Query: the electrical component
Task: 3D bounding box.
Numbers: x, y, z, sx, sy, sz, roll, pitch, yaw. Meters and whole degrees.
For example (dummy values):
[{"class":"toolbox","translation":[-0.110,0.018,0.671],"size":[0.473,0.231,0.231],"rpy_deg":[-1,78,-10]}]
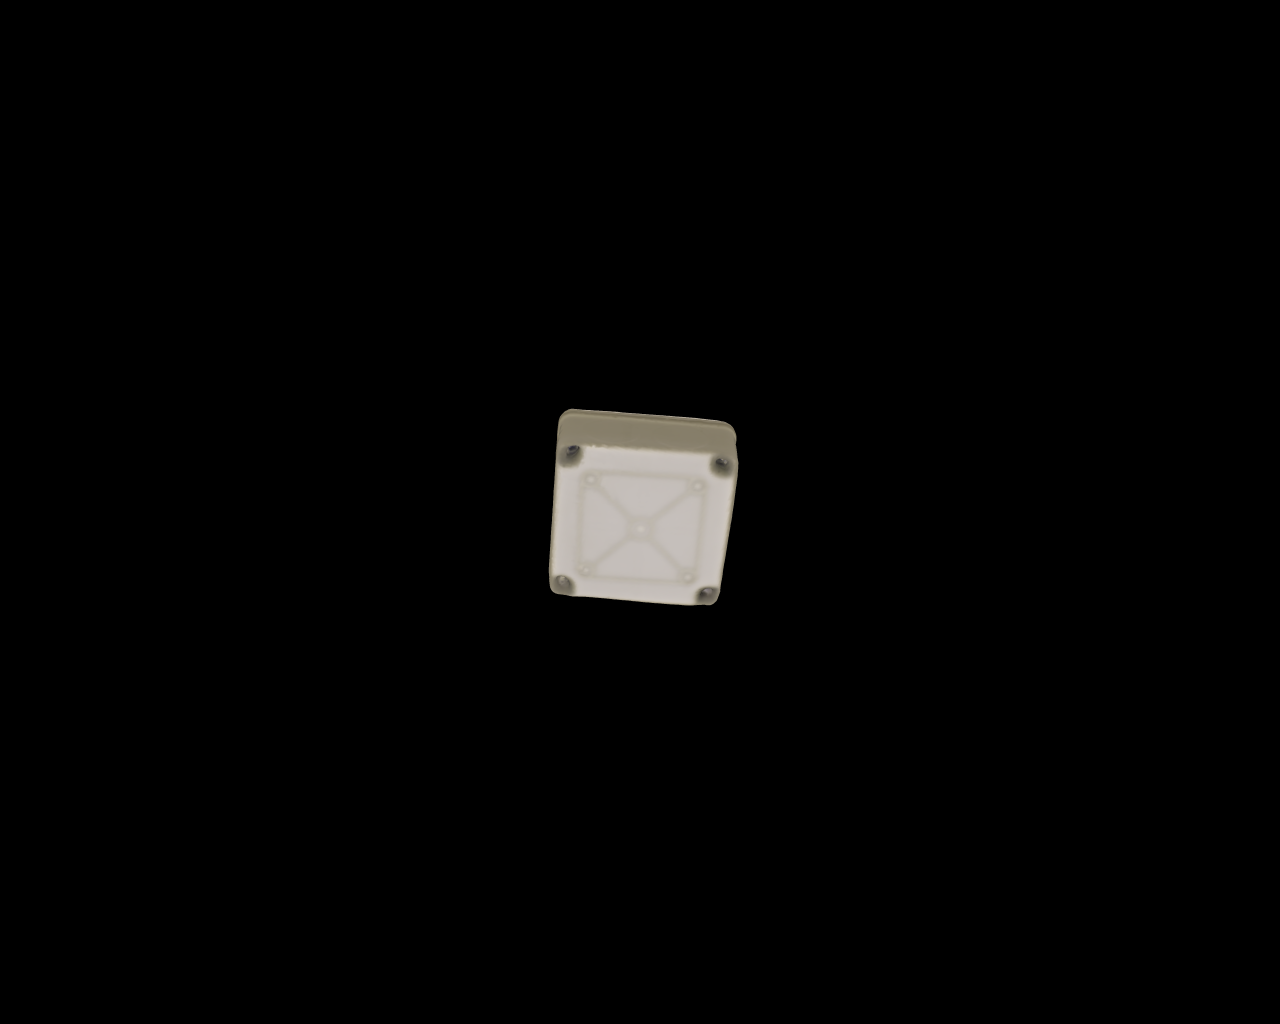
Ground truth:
[{"class":"electrical component","translation":[0.001,-0.003,0.650],"size":[0.109,0.108,0.056],"rpy_deg":[4,28,-2]}]
